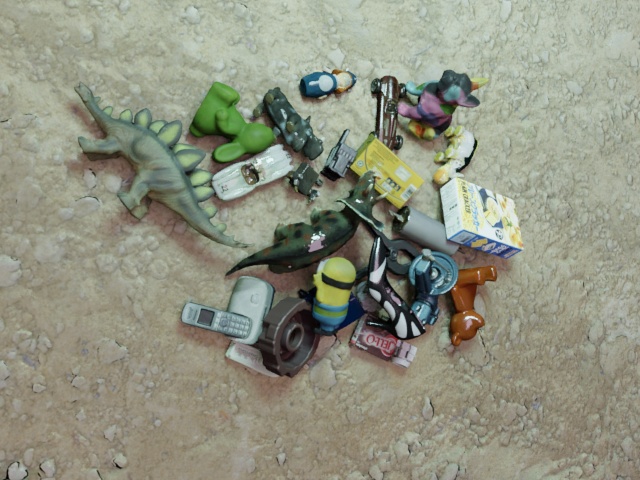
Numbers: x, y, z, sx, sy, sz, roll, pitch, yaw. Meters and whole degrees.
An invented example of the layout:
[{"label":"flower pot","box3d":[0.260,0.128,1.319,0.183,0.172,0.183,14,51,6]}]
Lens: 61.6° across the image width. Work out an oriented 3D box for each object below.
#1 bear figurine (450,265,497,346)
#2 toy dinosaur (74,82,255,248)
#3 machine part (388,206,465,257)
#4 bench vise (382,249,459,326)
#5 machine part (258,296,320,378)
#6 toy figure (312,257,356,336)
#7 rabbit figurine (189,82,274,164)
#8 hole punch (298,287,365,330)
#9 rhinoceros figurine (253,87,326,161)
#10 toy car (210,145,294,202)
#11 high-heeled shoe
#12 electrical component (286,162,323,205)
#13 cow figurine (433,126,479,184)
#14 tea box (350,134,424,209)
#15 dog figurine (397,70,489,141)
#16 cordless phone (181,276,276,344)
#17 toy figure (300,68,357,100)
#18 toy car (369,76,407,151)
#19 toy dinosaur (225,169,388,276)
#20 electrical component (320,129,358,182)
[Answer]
[{"label":"bear figurine","box3d":[0.392,0.171,1.395,0.120,0.132,0.195,-1,83,-49]},{"label":"toy dinosaur","box3d":[-0.330,-0.135,1.114,0.198,0.105,0.471,-39,101,-11]},{"label":"machine part","box3d":[0.274,-0.021,1.378,0.243,0.079,0.079,25,80,-19]},{"label":"bench vise","box3d":[0.256,0.107,1.304,0.223,0.129,0.240,-49,150,-15]},{"label":"machine part","box3d":[-0.068,0.215,1.203,0.179,0.056,0.179,-23,118,-52]},{"label":"toy figure","box3d":[0.030,0.124,1.190,0.089,0.082,0.180,5,105,5]},{"label":"rabbit figurine","box3d":[-0.188,-0.240,1.173,0.170,0.121,0.159,31,88,-11]},{"label":"hole punch","box3d":[0.032,0.154,1.275,0.116,0.092,0.142,-38,106,-14]},{"label":"rhinoceros figurine","box3d":[-0.068,-0.264,1.243,0.190,0.073,0.112,50,34,-1]},{"label":"toy car","box3d":[-0.152,-0.153,1.224,0.202,0.056,0.073,-29,99,-19]},{"label":"high-heeled shoe","box3d":[0.180,0.113,1.232,0.145,0.086,0.248,3,106,3]},{"label":"electrical component","box3d":[-0.033,-0.134,1.260,0.078,0.045,0.102,-51,137,-10]},{"label":"cow figurine","box3d":[0.361,-0.212,1.425,0.098,0.068,0.167,27,80,-25]},{"label":"tea box","box3d":[0.161,-0.168,1.324,0.169,0.068,0.098,40,102,-16]},{"label":"dog figurine","box3d":[0.308,-0.326,1.301,0.191,0.219,0.108,43,65,-37]},{"label":"cordless phone","box3d":[-0.203,0.142,1.185,0.184,0.089,0.146,17,83,-16]},{"label":"toy figure","box3d":[0.028,-0.379,1.302,0.154,0.058,0.064,-16,134,-23]},{"label":"toy car","box3d":[0.173,-0.316,1.360,0.089,0.053,0.202,6,85,-25]},{"label":"toy dinosaur","box3d":[-0.009,-0.005,1.205,0.405,0.192,0.131,-34,99,-20]},{"label":"electrical component","box3d":[0.052,-0.205,1.298,0.047,0.075,0.119,31,75,-17]}]
